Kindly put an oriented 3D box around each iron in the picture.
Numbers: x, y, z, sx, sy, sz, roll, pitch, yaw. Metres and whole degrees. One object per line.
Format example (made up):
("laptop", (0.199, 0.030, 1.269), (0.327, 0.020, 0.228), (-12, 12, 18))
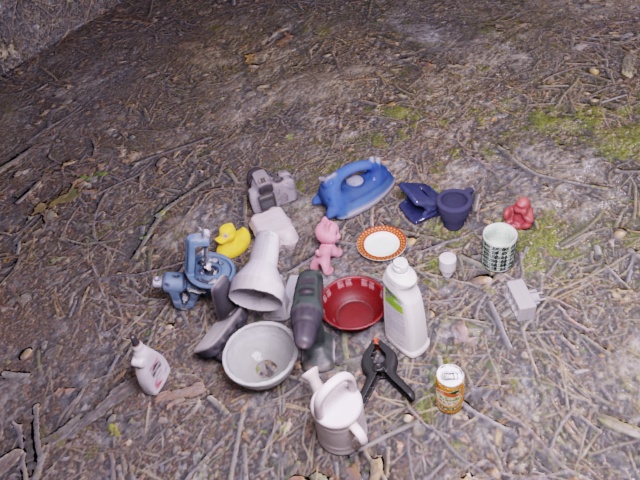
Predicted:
("iron", (0.103, -0.165, 1.592), (0.259, 0.142, 0.118), (-28, 47, -18))

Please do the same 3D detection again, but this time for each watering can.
("watering can", (0.026, 0.313, 1.080), (0.172, 0.194, 0.101), (19, 51, 27))

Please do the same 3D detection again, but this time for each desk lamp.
("desk lamp", (-0.119, 0.096, 1.314), (0.117, 0.214, 0.203), (2, 45, 12))

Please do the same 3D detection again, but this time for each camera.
("camera", (-0.154, -0.167, 1.670), (0.143, 0.101, 0.136), (-21, 45, -11))

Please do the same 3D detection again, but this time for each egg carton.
("egg carton", (-0.123, -0.024, 1.541), (0.107, 0.069, 0.150), (-23, 46, -13))

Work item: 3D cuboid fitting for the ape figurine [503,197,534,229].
("ape figurine", (0.512, -0.072, 1.460), (0.076, 0.092, 0.077), (-29, 47, -19))

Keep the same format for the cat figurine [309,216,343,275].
("cat figurine", (0.013, 0.005, 1.452), (0.067, 0.118, 0.128), (9, 47, 19))

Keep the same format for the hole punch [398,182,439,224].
("hole punch", (0.272, -0.114, 1.547), (0.101, 0.091, 0.108), (-22, 45, -12))

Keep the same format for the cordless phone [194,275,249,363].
("cordless phone", (-0.231, 0.173, 1.276), (0.094, 0.185, 0.148), (14, 49, 23))

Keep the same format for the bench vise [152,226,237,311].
("bench vise", (-0.299, 0.075, 1.363), (0.208, 0.220, 0.121), (-24, 46, -14))

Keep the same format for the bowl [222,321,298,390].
("bowl", (-0.124, 0.263, 1.245), (0.167, 0.075, 0.167), (-5, 44, 5))

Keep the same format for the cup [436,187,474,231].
("cup", (0.357, -0.079, 1.493), (0.118, 0.095, 0.091), (-35, 49, -24))

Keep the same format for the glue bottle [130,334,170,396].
("glue bottle", (-0.372, 0.257, 1.223), (0.037, 0.173, 0.078), (5, 46, 15))

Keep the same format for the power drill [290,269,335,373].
("power drill", (-0.016, 0.185, 1.208), (0.075, 0.209, 0.229), (-6, 44, 5))

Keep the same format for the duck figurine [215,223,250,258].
("duck figurine", (-0.238, -0.009, 1.534), (0.077, 0.086, 0.105), (32, 57, 35))
